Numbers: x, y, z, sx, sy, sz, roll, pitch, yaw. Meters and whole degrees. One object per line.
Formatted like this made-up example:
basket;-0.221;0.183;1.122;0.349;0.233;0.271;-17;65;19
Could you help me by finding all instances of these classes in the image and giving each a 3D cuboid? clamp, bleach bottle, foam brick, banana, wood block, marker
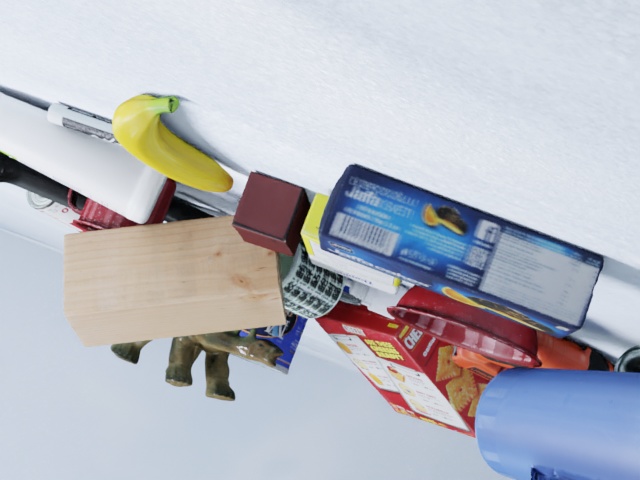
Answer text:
clamp;-0.195;-0.043;1.230;0.171;0.039;0.120;26;180;-4
bleach bottle;-0.267;-0.096;1.008;0.250;0.068;0.103;25;174;-7
foam brick;-0.042;-0.022;0.957;0.053;0.051;0.078;18;171;6
banana;-0.126;-0.077;0.875;0.070;0.037;0.197;20;171;13
wood block;-0.142;0.040;1.061;0.206;0.090;0.091;-7;152;0
marker;-0.187;-0.096;0.954;0.121;0.020;0.020;20;171;12
clamp;-0.359;-0.090;1.154;0.165;0.036;0.209;33;-171;34

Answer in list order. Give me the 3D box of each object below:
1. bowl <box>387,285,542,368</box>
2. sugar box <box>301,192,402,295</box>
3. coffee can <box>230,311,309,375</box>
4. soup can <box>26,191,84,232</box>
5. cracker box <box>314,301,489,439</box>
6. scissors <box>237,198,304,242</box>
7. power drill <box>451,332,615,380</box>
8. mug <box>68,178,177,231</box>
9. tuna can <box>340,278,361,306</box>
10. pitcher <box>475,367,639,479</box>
bowl;0.150;0.073;1.056;0.162;0.055;0.162;21;171;3
sugar box;0.036;0.006;0.966;0.093;0.048;0.176;21;175;5
coffee can;-0.064;0.087;1.352;0.103;0.140;0.103;21;171;3
soup can;-0.307;-0.051;1.334;0.069;0.068;0.102;14;168;39
cracker box;0.114;0.150;1.355;0.164;0.072;0.213;9;145;52
scissors;-0.007;0.001;1.122;0.201;0.016;0.096;24;170;-16
power drill;0.257;0.145;1.232;0.184;0.057;0.188;31;165;-27
mug;-0.213;-0.042;1.129;0.117;0.081;0.093;17;170;22
tuna can;0.015;0.047;1.279;0.086;0.034;0.086;21;171;3
pitcher;0.251;0.183;0.947;0.149;0.145;0.243;8;174;-37
